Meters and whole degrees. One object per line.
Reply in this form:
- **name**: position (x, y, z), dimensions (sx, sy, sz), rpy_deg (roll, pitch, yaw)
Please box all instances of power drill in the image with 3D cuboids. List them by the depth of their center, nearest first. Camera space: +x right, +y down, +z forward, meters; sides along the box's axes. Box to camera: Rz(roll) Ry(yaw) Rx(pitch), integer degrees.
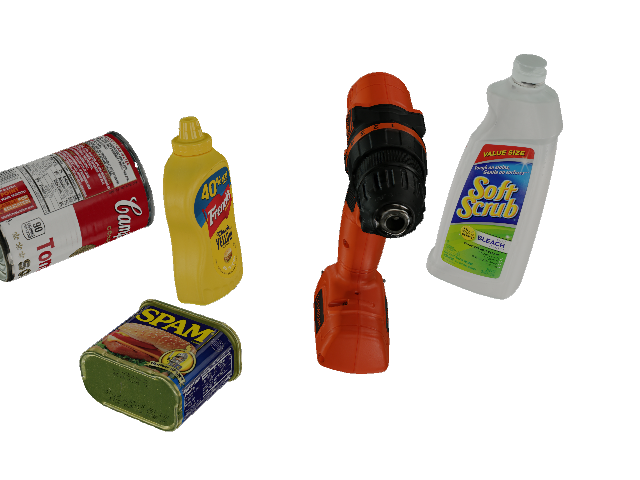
- **power drill**: position (0.035, -0.002, 0.737), dimensions (0.057, 0.188, 0.184), rpy_deg (8, 32, -3)

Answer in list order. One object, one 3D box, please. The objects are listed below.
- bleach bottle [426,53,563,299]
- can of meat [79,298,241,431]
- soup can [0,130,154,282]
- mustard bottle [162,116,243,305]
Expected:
- **bleach bottle**: position (0.173, -0.065, 1.045), dimensions (0.103, 0.251, 0.068), rpy_deg (21, 38, 20)
- **can of meat**: position (-0.128, 0.099, 0.851), dimensions (0.102, 0.057, 0.083), rpy_deg (16, 33, 25)
- **soup can**: position (-0.168, -0.023, 0.686), dimensions (0.102, 0.068, 0.069), rpy_deg (-24, 12, -27)
- **mustard bottle**: position (-0.125, -0.036, 1.115), dimensions (0.058, 0.192, 0.096), rpy_deg (6, 26, 25)
